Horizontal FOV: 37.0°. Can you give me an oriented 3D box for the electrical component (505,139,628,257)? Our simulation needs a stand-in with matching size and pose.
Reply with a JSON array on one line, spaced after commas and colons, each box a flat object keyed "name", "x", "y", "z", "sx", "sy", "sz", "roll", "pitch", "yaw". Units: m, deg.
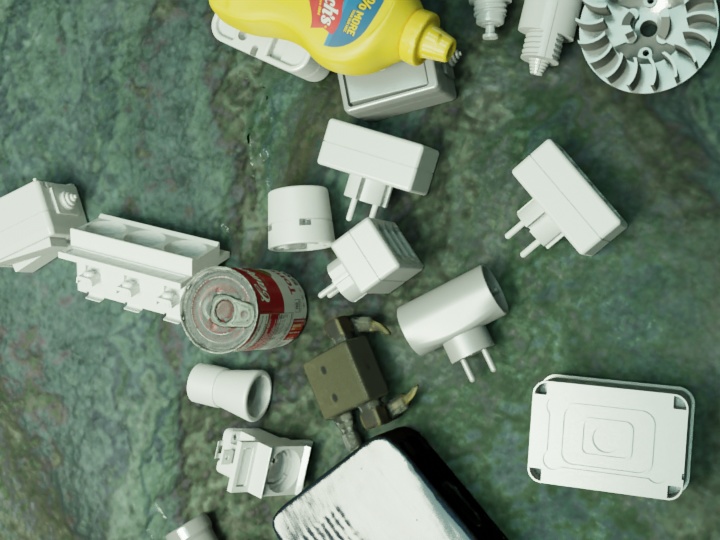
[{"name": "electrical component", "x": 0.145, "y": -0.042, "z": 0.817, "sx": 0.076, "sy": 0.047, "sz": 0.083, "roll": -41, "pitch": 76, "yaw": 15}]

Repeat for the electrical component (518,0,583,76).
[{"name": "electrical component", "x": 0.144, "y": -0.189, "z": 0.823, "sx": 0.043, "sy": 0.043, "sz": 0.081, "roll": 14, "pitch": 94, "yaw": 20}]

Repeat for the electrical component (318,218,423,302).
[{"name": "electrical component", "x": 0.000, "y": 0.000, "z": 0.861, "sx": 0.077, "sy": 0.066, "sz": 0.047, "roll": -36, "pitch": 77, "yaw": 16}]

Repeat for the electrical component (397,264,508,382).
[{"name": "electrical component", "x": 0.080, "y": 0.048, "z": 0.842, "sx": 0.077, "sy": 0.043, "sz": 0.079, "roll": -28, "pitch": 80, "yaw": 18}]

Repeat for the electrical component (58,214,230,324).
[{"name": "electrical component", "x": -0.186, "y": -0.001, "z": 0.931, "sx": 0.121, "sy": 0.079, "sz": 0.063, "roll": 14, "pitch": 115, "yaw": 20}]

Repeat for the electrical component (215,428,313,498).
[{"name": "electrical component", "x": -0.081, "y": 0.157, "z": 0.887, "sx": 0.064, "sy": 0.081, "sz": 0.042, "roll": 16, "pitch": 94, "yaw": 43}]

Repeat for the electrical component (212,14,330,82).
[{"name": "electrical component", "x": -0.066, "y": -0.197, "z": 0.893, "sx": 0.095, "sy": 0.059, "sz": 0.053, "roll": 27, "pitch": 98, "yaw": 19}]

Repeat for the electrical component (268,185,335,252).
[{"name": "electrical component", "x": -0.049, "y": -0.042, "z": 0.887, "sx": 0.055, "sy": 0.055, "sz": 0.047, "roll": -7, "pitch": 83, "yaw": 20}]

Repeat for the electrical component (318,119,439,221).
[{"name": "electrical component", "x": 0.010, "y": -0.073, "z": 0.869, "sx": 0.083, "sy": 0.047, "sz": 0.075, "roll": 19, "pitch": 96, "yaw": 20}]

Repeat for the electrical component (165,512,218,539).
[{"name": "electrical component", "x": -0.139, "y": 0.237, "z": 0.922, "sx": 0.040, "sy": 0.040, "sz": 0.046, "roll": -33, "pitch": 83, "yaw": 17}]

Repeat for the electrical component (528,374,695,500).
[{"name": "electrical component", "x": 0.185, "y": 0.121, "z": 0.793, "sx": 0.113, "sy": 0.057, "sz": 0.078, "roll": 4, "pitch": 90, "yaw": 21}]

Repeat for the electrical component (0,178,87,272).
[{"name": "electrical component", "x": -0.292, "y": -0.040, "z": 0.973, "sx": 0.096, "sy": 0.062, "sz": 0.061, "roll": -23, "pitch": 81, "yaw": 19}]

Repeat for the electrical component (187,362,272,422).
[{"name": "electrical component", "x": -0.114, "y": 0.101, "z": 0.915, "sx": 0.065, "sy": 0.044, "sz": 0.044, "roll": 10, "pitch": 92, "yaw": 25}]

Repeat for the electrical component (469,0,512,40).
[{"name": "electrical component", "x": 0.102, "y": -0.220, "z": 0.841, "sx": 0.040, "sy": 0.040, "sz": 0.078, "roll": 0, "pitch": 89, "yaw": 21}]

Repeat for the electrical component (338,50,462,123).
[{"name": "electrical component", "x": 0.033, "y": -0.161, "z": 0.855, "sx": 0.096, "sy": 0.061, "sz": 0.061, "roll": -12, "pitch": 85, "yaw": 20}]
